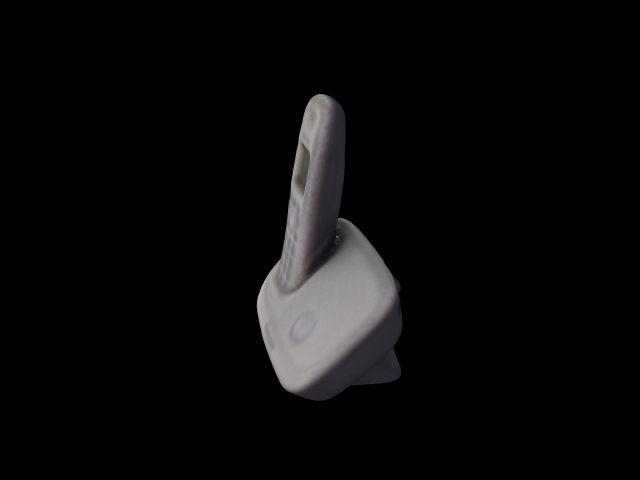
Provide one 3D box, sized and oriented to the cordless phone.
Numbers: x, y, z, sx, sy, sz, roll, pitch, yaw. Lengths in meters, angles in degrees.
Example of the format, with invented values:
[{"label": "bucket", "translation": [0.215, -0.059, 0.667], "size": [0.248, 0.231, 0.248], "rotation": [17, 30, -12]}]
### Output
[{"label": "cordless phone", "translation": [0.004, 0.001, 0.400], "size": [0.094, 0.185, 0.147], "rotation": [-8, 28, -16]}]
